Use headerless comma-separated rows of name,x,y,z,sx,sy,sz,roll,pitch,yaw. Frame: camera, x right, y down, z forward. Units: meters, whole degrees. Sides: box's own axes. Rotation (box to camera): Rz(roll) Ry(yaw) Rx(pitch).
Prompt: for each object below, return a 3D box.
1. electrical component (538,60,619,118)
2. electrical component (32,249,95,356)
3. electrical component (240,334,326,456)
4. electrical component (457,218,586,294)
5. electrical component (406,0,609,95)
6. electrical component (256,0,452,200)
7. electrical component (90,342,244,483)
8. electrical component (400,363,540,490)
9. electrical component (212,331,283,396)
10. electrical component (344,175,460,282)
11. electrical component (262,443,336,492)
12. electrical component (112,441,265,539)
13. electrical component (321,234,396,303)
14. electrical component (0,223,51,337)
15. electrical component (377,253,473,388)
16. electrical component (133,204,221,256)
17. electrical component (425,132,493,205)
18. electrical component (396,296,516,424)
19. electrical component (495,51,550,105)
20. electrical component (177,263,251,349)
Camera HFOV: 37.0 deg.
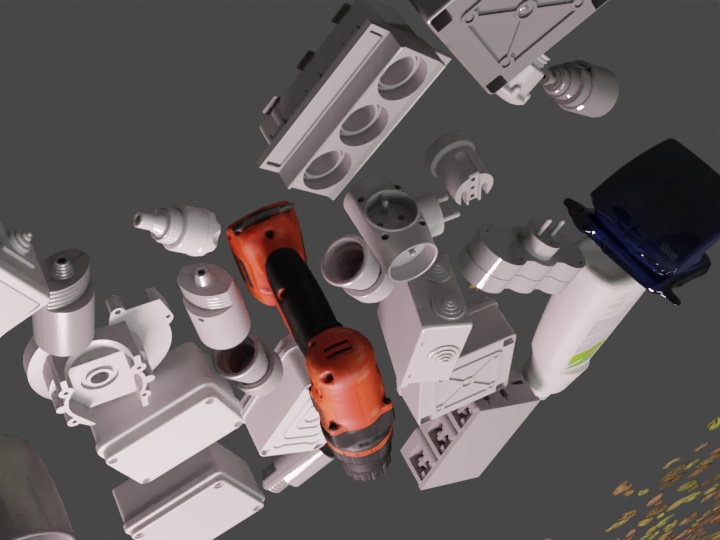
electrical component,0.167,-0.143,0.836,0.078,0.040,0.040,5,134,-43
electrical component,-0.207,0.019,0.750,0.043,0.043,0.081,-14,145,-24
electrical component,-0.053,0.114,0.993,0.078,0.057,0.113,1,136,-40
electrical component,0.159,-0.021,0.985,0.138,0.052,0.073,2,135,-42
electrical component,0.094,-0.186,0.703,0.109,0.056,0.109,-39,147,13
electrical component,-0.010,-0.114,0.710,0.079,0.063,0.121,11,129,-47
electrical component,-0.165,0.123,0.915,0.113,0.057,0.078,-32,148,2
electrical component,0.119,0.173,1.211,0.089,0.061,0.150,-5,140,-35
electrical component,-0.095,0.081,0.925,0.045,0.045,0.055,-33,148,4
electrical component,0.039,-0.039,0.840,0.079,0.077,0.044,-20,146,-18
electrical component,-0.069,0.200,1.112,0.081,0.043,0.043,-39,147,14
electrical component,-0.166,0.222,1.050,0.109,0.056,0.108,-33,148,3
electrical component,0.000,0.000,0.892,0.045,0.045,0.055,-38,148,12
electrical component,-0.247,0.010,0.689,0.096,0.061,0.061,-34,148,5
electrical component,0.056,0.042,0.947,0.048,0.099,0.099,-3,140,-17
electrical component,-0.130,-0.030,0.755,0.061,0.035,0.035,12,129,-44
electrical component,0.079,-0.079,0.846,0.040,0.046,0.040,-21,147,-15
electrical component,0.095,0.092,1.084,0.109,0.056,0.108,-22,147,-14
electrical component,0.117,-0.154,0.777,0.062,0.048,0.048,-49,144,16
electrical component,-0.114,0.023,0.832,0.043,0.043,0.081,-25,147,-9
